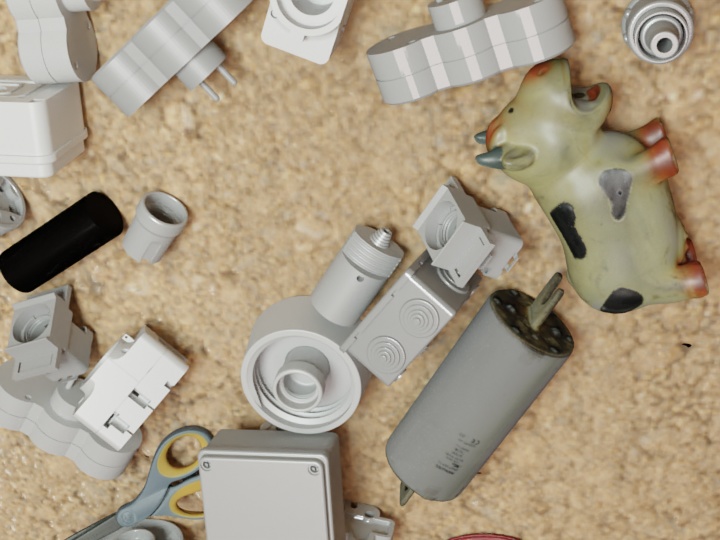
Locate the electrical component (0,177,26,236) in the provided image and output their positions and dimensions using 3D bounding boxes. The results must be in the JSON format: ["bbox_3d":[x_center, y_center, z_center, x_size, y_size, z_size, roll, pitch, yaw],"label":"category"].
[{"bbox_3d":[-0.304,-0.048,0.858,0.047,0.055,0.055,-27,109,26],"label":"electrical component"}]

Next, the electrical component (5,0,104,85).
[{"bbox_3d":[-0.207,-0.201,0.761,0.074,0.052,0.138,-1,116,11],"label":"electrical component"}]

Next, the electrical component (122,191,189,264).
[{"bbox_3d":[-0.163,-0.033,0.848,0.040,0.040,0.046,32,123,-7],"label":"electrical component"}]

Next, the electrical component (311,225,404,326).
[{"bbox_3d":[0.000,0.000,0.831,0.043,0.043,0.081,31,118,-6],"label":"electrical component"}]

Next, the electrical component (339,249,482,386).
[{"bbox_3d":[0.041,0.031,0.810,0.048,0.100,0.099,42,117,3],"label":"electrical component"}]

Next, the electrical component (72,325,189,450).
[{"bbox_3d":[-0.193,0.094,0.892,0.056,0.050,0.089,41,86,-11],"label":"electrical component"}]

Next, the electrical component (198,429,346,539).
[{"bbox_3d":[-0.071,0.191,0.886,0.109,0.056,0.108,0,106,12],"label":"electrical component"}]

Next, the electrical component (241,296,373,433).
[{"bbox_3d":[-0.045,0.082,0.872,0.108,0.060,0.108,4,118,8],"label":"electrical component"}]

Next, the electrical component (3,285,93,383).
[{"bbox_3d":[-0.256,0.058,0.892,0.042,0.081,0.063,-15,141,18],"label":"electrical component"}]

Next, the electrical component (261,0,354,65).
[{"bbox_3d":[-0.029,-0.193,0.731,0.050,0.055,0.089,21,119,-1],"label":"electrical component"}]

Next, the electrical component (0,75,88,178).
[{"bbox_3d":[-0.271,-0.109,0.806,0.113,0.078,0.057,3,115,9],"label":"electrical component"}]

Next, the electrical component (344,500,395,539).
[{"bbox_3d":[-0.012,0.244,0.951,0.078,0.058,0.057,10,115,5],"label":"electrical component"}]

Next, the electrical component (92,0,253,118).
[{"bbox_3d":[-0.121,-0.154,0.770,0.138,0.052,0.073,-37,107,25],"label":"electrical component"}]

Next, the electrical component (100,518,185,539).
[{"bbox_3d":[-0.202,0.273,0.981,0.099,0.099,0.064,-1,110,11],"label":"electrical component"}]

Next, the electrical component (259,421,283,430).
[{"bbox_3d":[-0.078,0.164,0.932,0.044,0.044,0.065,20,114,0],"label":"electrical component"}]

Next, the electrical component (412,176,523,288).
[{"bbox_3d":[0.081,-0.026,0.787,0.064,0.081,0.042,15,124,-31],"label":"electrical component"}]

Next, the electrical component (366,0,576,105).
[{"bbox_3d":[0.069,-0.168,0.727,0.138,0.052,0.073,-15,113,17],"label":"electrical component"}]

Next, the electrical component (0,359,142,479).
[{"bbox_3d":[-0.252,0.118,0.933,0.138,0.052,0.073,31,118,-6],"label":"electrical component"}]

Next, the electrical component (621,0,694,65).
[{"bbox_3d":[0.197,-0.155,0.704,0.048,0.062,0.048,4,117,8],"label":"electrical component"}]
